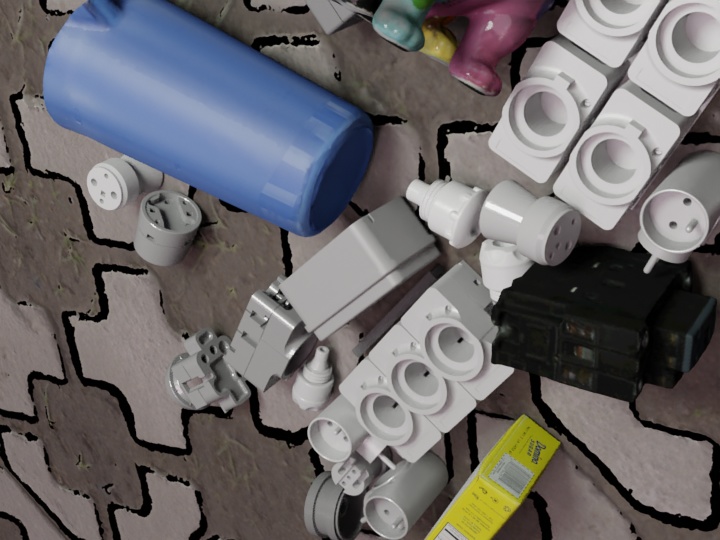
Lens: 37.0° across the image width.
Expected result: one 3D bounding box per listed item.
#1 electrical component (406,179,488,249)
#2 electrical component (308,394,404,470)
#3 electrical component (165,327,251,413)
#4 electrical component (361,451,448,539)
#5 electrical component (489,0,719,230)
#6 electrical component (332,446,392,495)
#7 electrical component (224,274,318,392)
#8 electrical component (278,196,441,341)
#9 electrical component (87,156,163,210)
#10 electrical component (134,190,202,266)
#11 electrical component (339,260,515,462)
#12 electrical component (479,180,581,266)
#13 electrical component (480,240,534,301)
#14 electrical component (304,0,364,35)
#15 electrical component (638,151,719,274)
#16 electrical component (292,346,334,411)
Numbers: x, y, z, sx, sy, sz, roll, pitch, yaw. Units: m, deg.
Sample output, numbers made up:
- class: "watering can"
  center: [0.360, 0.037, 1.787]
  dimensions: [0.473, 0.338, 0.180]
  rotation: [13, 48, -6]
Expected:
- class: "electrical component"
  center: [0.065, -0.049, 0.817]
  dimensions: [0.062, 0.048, 0.048]
  rotation: [30, 126, 26]
- class: "electrical component"
  center: [0.006, 0.140, 0.929]
  dimensions: [0.079, 0.077, 0.044]
  rotation: [42, 129, 8]
- class: "electrical component"
  center: [-0.148, 0.100, 1.024]
  dimensions: [0.057, 0.058, 0.078]
  rotation: [-27, 96, 37]
- class: "electrical component"
  center: [0.030, 0.202, 0.945]
  dimensions: [0.044, 0.077, 0.079]
  rotation: [52, 130, 0]
- class: "electrical component"
  center: [0.173, -0.129, 0.694]
  dimensions: [0.105, 0.060, 0.186]
  rotation: [37, 128, 12]
- class: "electrical component"
  center: [0.001, 0.176, 0.971]
  dimensions: [0.040, 0.046, 0.040]
  rotation: [15, 120, 27]
- class: "electrical component"
  center: [-0.074, 0.059, 0.958]
  dimensions: [0.056, 0.050, 0.089]
  rotation: [37, 128, 13]
- class: "electrical component"
  center: [0.000, 0.000, 0.862]
  dimensions: [0.113, 0.078, 0.057]
  rotation: [-38, 86, 40]
- class: "electrical component"
  center: [-0.213, -0.083, 0.975]
  dimensions: [0.045, 0.055, 0.045]
  rotation: [15, 120, 27]
- class: "electrical component"
  center: [-0.176, -0.037, 0.976]
  dimensions: [0.055, 0.055, 0.047]
  rotation: [38, 132, 12]
- class: "electrical component"
  center: [0.060, 0.078, 0.872]
  dimensions: [0.089, 0.062, 0.150]
  rotation: [45, 129, 6]
- class: "electrical component"
  center: [0.116, -0.032, 0.734]
  dimensions: [0.055, 0.045, 0.045]
  rotation: [29, 127, 37]
- class: "electrical component"
  center: [0.114, 0.007, 0.812]
  dimensions: [0.043, 0.043, 0.062]
  rotation: [4, 116, 32]
- class: "electrical component"
  center: [-0.010, -0.227, 0.773]
  dimensions: [0.076, 0.047, 0.083]
  rotation: [-31, 95, 40]
- class: "electrical component"
  center: [0.209, -0.031, 0.708]
  dimensions: [0.044, 0.077, 0.079]
  rotation: [33, 128, 15]
- class: "electrical component"
  center: [-0.039, 0.095, 0.964]
  dimensions: [0.035, 0.035, 0.061]
  rotation: [28, 124, 19]
